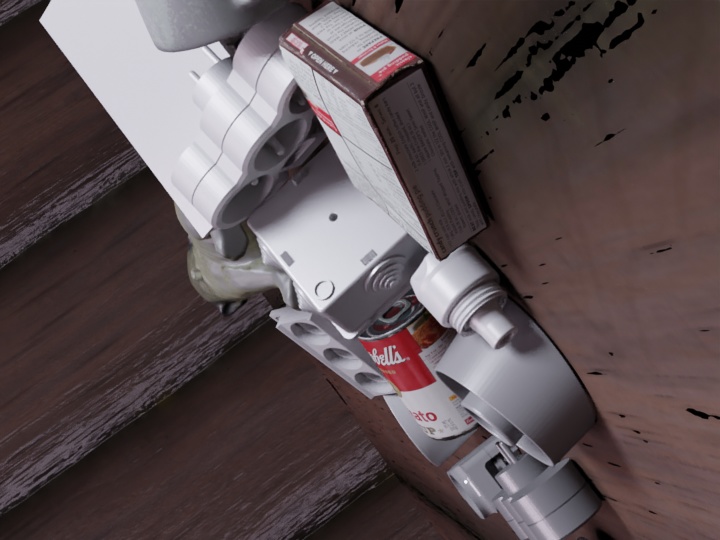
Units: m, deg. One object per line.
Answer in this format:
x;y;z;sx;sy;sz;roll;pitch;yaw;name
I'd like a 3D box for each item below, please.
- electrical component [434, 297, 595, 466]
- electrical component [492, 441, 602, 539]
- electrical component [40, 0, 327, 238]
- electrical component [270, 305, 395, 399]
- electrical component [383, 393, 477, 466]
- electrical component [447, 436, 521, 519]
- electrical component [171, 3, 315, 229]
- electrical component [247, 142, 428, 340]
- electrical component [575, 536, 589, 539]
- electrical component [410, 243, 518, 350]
0.094;0.067;0.638;0.099;0.064;0.099;39;173;6;electrical component
0.125;0.155;0.789;0.073;0.052;0.138;53;172;8;electrical component
-0.111;-0.131;0.697;0.186;0.105;0.060;52;-143;8;electrical component
-0.007;0.053;0.941;0.079;0.063;0.121;-15;135;45;electrical component
0.061;0.129;1.002;0.099;0.064;0.099;52;172;10;electrical component
0.114;0.180;0.942;0.050;0.056;0.089;53;172;8;electrical component
-0.069;-0.095;0.608;0.073;0.052;0.138;46;126;14;electrical component
-0.007;-0.023;0.634;0.099;0.100;0.048;49;-176;30;electrical component
0.186;0.253;0.817;0.108;0.060;0.108;52;172;11;electrical component
0.061;0.017;0.598;0.062;0.043;0.043;49;171;25;electrical component
